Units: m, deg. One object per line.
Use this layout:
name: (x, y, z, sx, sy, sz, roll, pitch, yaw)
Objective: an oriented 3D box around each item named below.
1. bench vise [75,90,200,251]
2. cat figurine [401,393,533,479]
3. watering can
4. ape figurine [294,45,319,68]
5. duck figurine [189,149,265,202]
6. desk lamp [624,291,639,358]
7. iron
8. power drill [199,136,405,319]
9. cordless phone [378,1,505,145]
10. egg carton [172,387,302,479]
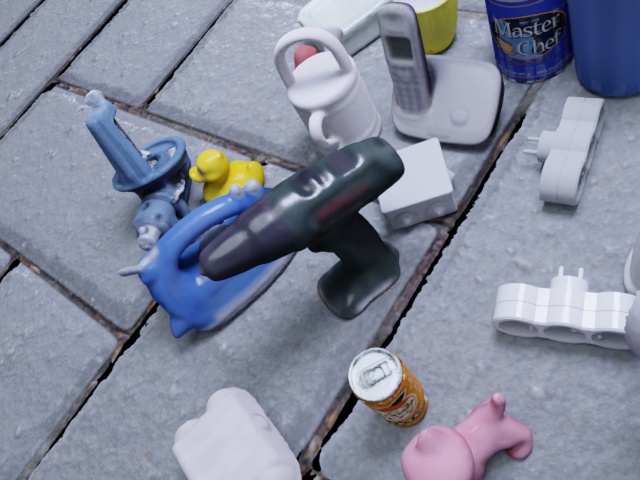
bench vise: (-0.240, -0.095, 0.795, 0.121, 0.220, 0.207, -34, 52, 3)
cat figurine: (0.124, 0.186, 0.513, 0.128, 0.118, 0.067, -42, 52, -4)
watering can: (0.005, -0.210, 0.767, 0.101, 0.195, 0.172, -23, 53, 11)
ape figurine: (-0.010, -0.254, 0.866, 0.076, 0.092, 0.078, -11, 56, 19)
duck figurine: (-0.140, -0.098, 0.835, 0.104, 0.086, 0.077, -14, 55, 17)
desk lamp: (0.326, 0.113, 0.402, 0.118, 0.214, 0.202, -36, 52, 1)
iron: (-0.125, -0.002, 0.733, 0.258, 0.142, 0.118, -42, 52, -4)
power drill: (0.006, 0.002, 0.626, 0.230, 0.209, 0.075, -42, 52, -4)
cordless phone: (0.145, -0.207, 0.704, 0.147, 0.186, 0.094, 14, 67, 32)
egg carton: (-0.089, 0.235, 0.614, 0.107, 0.070, 0.150, -45, 52, -6)
